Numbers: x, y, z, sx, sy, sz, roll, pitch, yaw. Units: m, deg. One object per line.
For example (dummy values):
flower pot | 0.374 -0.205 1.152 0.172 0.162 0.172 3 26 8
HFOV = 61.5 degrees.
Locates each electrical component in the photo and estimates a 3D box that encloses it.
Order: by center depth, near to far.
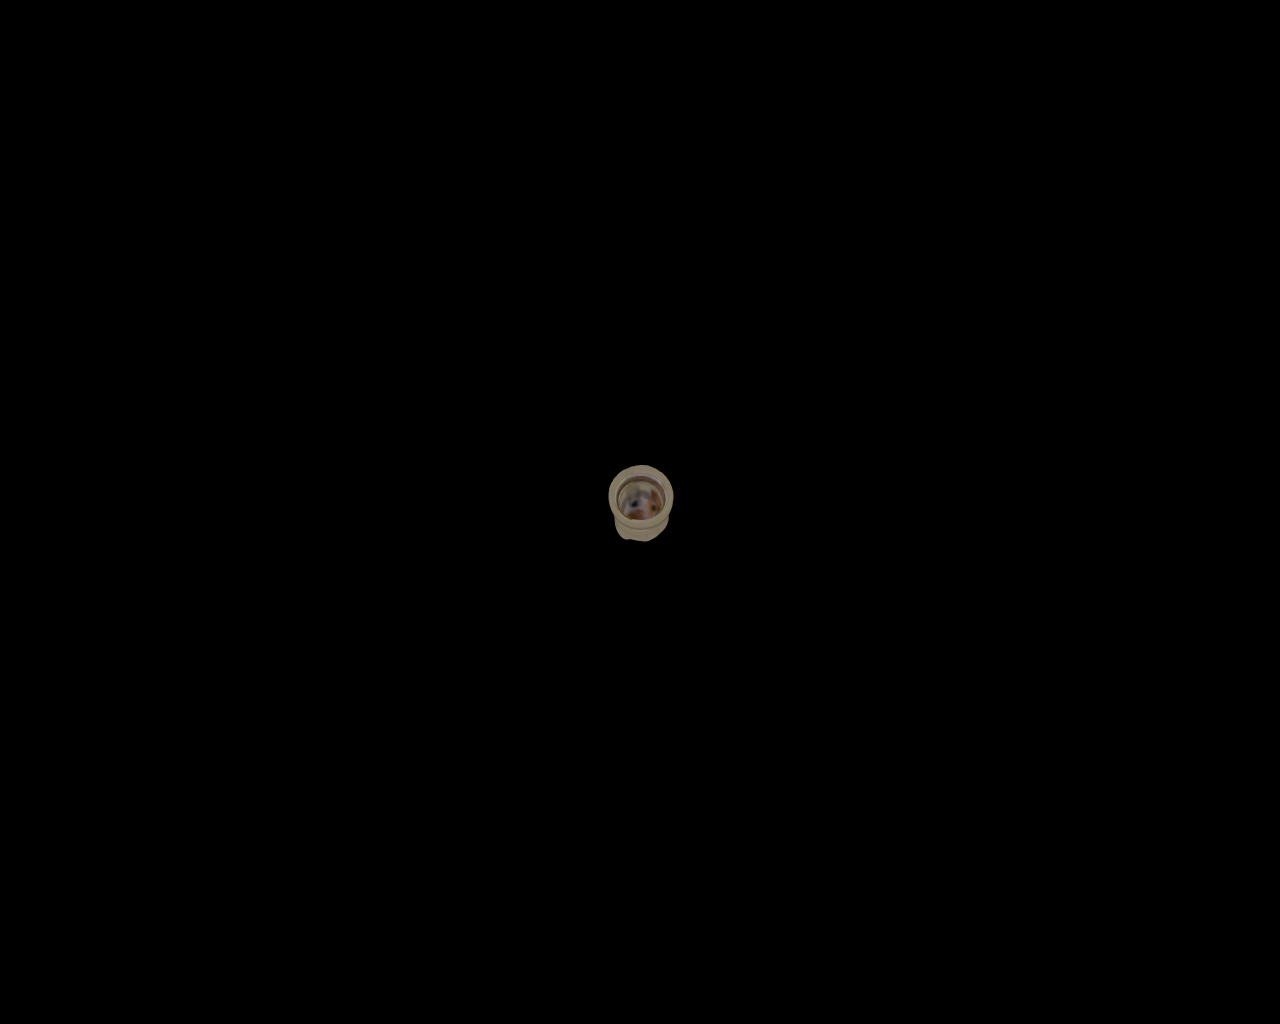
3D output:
electrical component | 0.001 -0.003 0.650 0.040 0.040 0.046 0 -23 0
